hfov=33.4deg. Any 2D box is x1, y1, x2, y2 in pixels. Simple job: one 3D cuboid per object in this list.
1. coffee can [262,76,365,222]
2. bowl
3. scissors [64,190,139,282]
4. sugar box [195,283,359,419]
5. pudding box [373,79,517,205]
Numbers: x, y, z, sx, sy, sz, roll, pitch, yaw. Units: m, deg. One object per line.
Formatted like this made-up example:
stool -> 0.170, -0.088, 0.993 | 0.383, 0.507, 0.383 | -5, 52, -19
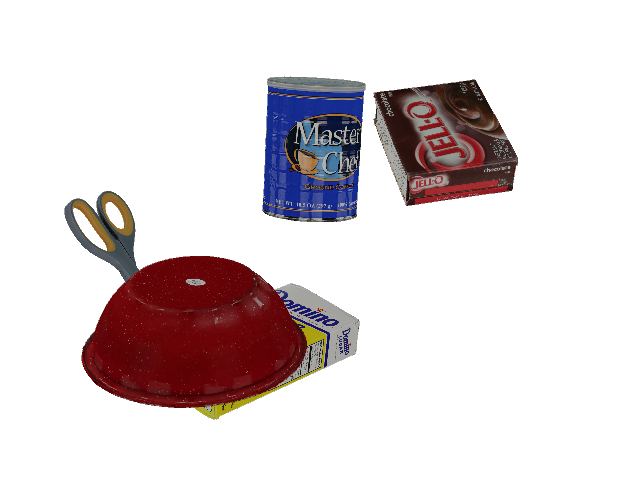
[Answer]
coffee can -> -0.008, -0.098, 1.124 | 0.103, 0.140, 0.103 | 3, 13, -1
bowl -> -0.090, 0.054, 0.759 | 0.162, 0.055, 0.162 | 0, 23, 0
scissors -> -0.199, 0.026, 1.162 | 0.016, 0.201, 0.096 | -28, 21, 33
sugar box -> -0.058, 0.095, 0.962 | 0.093, 0.048, 0.175 | 28, 36, 37
pudding box -> 0.098, -0.081, 0.866 | 0.090, 0.039, 0.113 | -8, 42, -9
